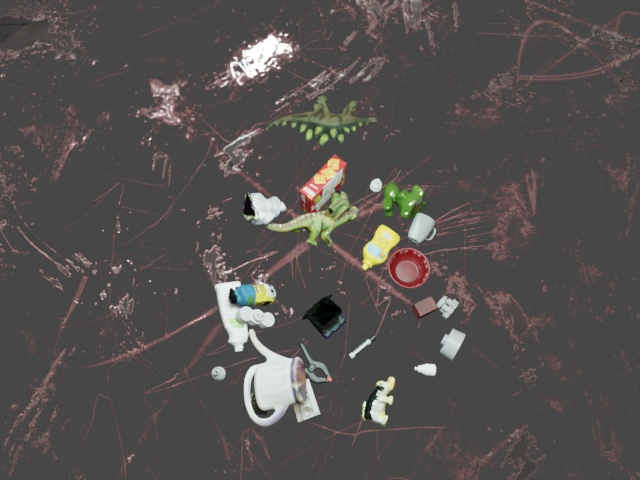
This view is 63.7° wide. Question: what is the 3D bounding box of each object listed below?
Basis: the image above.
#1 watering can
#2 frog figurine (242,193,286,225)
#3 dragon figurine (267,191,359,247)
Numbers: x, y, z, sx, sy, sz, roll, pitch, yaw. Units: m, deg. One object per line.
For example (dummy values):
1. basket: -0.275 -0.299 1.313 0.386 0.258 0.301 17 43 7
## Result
1. watering can: -0.157 0.451 1.763 0.224 0.102 0.356 -14 55 11
2. frog figurine: -0.225 -0.129 2.061 0.160 0.120 0.139 -10 54 -44
3. dragon figurine: 0.006 -0.098 1.941 0.239 0.409 0.124 -53 57 21
